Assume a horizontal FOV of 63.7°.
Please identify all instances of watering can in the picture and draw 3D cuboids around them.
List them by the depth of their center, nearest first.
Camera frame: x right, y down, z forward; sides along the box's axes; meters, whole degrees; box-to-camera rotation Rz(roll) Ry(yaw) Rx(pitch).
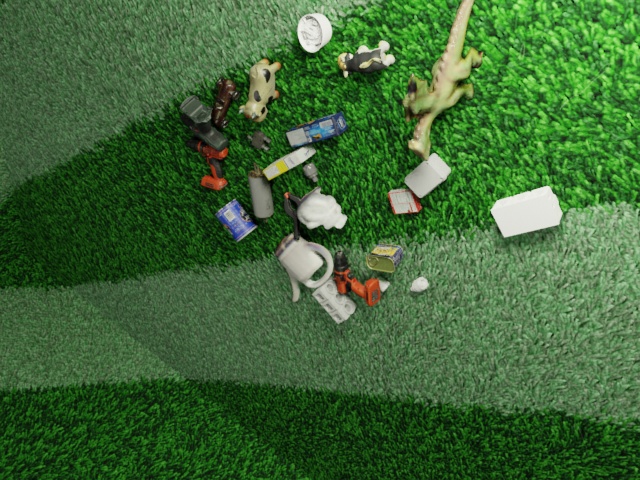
[{"bbox_3d":[-0.084,0.102,1.947,0.225,0.106,0.341,46,135,2],"label":"watering can"}]

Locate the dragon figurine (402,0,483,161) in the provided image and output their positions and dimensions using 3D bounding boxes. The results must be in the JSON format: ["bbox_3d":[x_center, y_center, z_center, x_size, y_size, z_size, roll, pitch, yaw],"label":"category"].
[{"bbox_3d":[0.281,-0.382,1.237,0.123,0.247,0.400,24,134,28],"label":"dragon figurine"}]

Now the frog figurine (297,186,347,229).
[{"bbox_3d":[0.005,-0.087,1.737,0.160,0.122,0.137,45,99,12],"label":"frog figurine"}]
